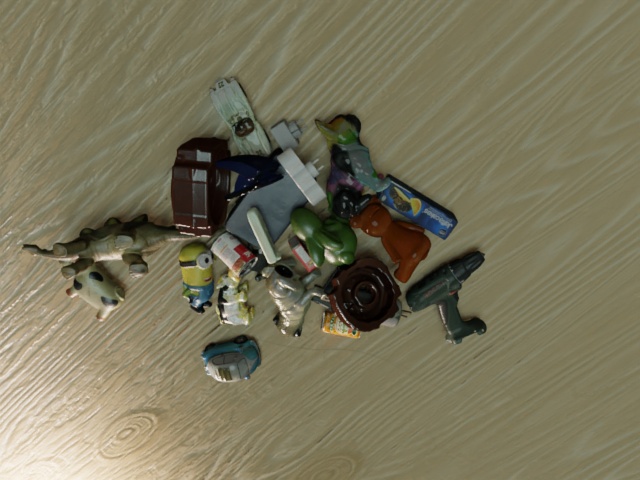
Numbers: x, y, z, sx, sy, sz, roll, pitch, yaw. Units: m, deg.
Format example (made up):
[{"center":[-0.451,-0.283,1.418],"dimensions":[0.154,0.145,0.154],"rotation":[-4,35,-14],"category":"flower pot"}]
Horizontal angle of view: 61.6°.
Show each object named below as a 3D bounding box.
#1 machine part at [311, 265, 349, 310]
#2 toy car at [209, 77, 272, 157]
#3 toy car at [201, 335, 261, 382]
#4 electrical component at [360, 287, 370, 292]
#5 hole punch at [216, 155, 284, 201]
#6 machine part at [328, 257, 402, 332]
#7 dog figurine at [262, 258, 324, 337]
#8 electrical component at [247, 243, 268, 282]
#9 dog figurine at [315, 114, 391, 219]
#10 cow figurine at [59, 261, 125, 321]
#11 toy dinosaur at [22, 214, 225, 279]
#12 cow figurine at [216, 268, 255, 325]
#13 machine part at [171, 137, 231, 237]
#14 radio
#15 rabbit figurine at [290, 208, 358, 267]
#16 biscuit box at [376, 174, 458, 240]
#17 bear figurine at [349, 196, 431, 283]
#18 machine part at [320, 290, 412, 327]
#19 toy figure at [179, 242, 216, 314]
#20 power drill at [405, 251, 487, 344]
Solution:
[{"center":[0.037,0.119,1.397],"dimensions":[0.084,0.039,0.139],"rotation":[33,110,-7],"category":"machine part"},{"center":[-0.180,-0.272,1.231],"dimensions":[0.073,0.056,0.201],"rotation":[-25,110,10],"category":"toy car"},{"center":[-0.243,0.331,1.449],"dimensions":[0.162,0.103,0.109],"rotation":[-8,111,1],"category":"toy car"},{"center":[0.102,0.150,1.417],"dimensions":[0.063,0.021,0.094],"rotation":[18,111,-6],"category":"electrical component"},{"center":[-0.153,-0.148,1.174],"dimensions":[0.116,0.142,0.092],"rotation":[-14,98,24],"category":"hole punch"},{"center":[0.107,0.132,1.300],"dimensions":[0.179,0.056,0.179],"rotation":[3,80,-17],"category":"machine part"},{"center":[-0.096,0.156,1.363],"dimensions":[0.172,0.121,0.190],"rotation":[27,117,-9],"category":"dog figurine"},{"center":[-0.155,0.054,1.367],"dimensions":[0.078,0.045,0.102],"rotation":[13,111,-6],"category":"electrical component"},{"center":[0.047,-0.179,1.241],"dimensions":[0.191,0.108,0.219],"rotation":[-41,102,10],"category":"dog figurine"},{"center":[-0.581,0.099,1.368],"dimensions":[0.127,0.085,0.195],"rotation":[-39,104,21],"category":"cow figurine"},{"center":[-0.444,0.002,1.265],"dimensions":[0.472,0.199,0.104],"rotation":[-2,113,-8],"category":"toy dinosaur"},{"center":[-0.232,0.142,1.395],"dimensions":[0.098,0.068,0.167],"rotation":[-6,111,10],"category":"cow figurine"},{"center":[-0.266,-0.123,1.213],"dimensions":[0.087,0.201,0.200],"rotation":[6,112,2],"category":"machine part"},{"center":[-0.116,-0.092,1.296],"dimensions":[0.131,0.073,0.229],"rotation":[35,109,-13],"category":"radio"},{"center":[-0.003,-0.004,1.267],"dimensions":[0.170,0.159,0.121],"rotation":[32,114,-34],"category":"rabbit figurine"},{"center":[0.236,-0.079,1.302],"dimensions":[0.202,0.063,0.059],"rotation":[29,110,-10],"category":"biscuit box"},{"center":[0.170,-0.006,1.317],"dimensions":[0.196,0.120,0.131],"rotation":[33,155,14],"category":"bear figurine"},{"center":[0.118,0.170,1.368],"dimensions":[0.243,0.079,0.079],"rotation":[13,112,-15],"category":"machine part"},{"center":[-0.314,0.095,1.367],"dimensions":[0.089,0.082,0.180],"rotation":[4,114,-4],"category":"toy figure"},{"center":[0.355,0.157,1.388],"dimensions":[0.232,0.086,0.207],"rotation":[-28,113,12],"category":"power drill"}]
